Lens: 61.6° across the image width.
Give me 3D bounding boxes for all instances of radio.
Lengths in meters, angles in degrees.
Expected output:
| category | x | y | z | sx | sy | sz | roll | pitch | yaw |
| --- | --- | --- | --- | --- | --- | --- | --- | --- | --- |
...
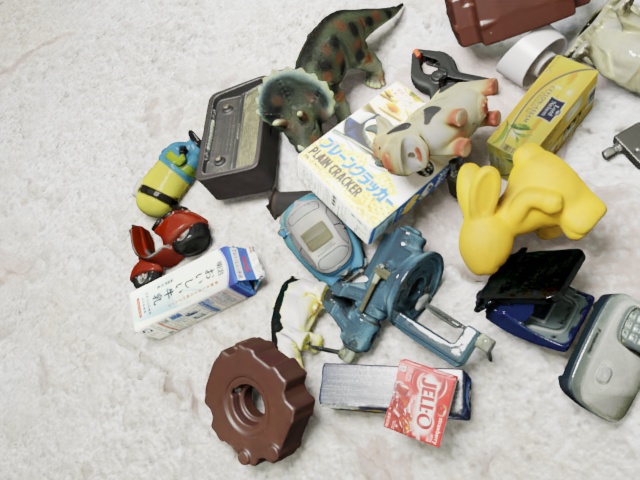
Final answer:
| category | x | y | z | sx | sy | sz | roll | pitch | yaw |
| --- | --- | --- | --- | --- | --- | --- | --- | --- | --- |
| radio | -0.147 | -0.187 | 0.990 | 0.131 | 0.073 | 0.230 | -11 | 54 | 19 |

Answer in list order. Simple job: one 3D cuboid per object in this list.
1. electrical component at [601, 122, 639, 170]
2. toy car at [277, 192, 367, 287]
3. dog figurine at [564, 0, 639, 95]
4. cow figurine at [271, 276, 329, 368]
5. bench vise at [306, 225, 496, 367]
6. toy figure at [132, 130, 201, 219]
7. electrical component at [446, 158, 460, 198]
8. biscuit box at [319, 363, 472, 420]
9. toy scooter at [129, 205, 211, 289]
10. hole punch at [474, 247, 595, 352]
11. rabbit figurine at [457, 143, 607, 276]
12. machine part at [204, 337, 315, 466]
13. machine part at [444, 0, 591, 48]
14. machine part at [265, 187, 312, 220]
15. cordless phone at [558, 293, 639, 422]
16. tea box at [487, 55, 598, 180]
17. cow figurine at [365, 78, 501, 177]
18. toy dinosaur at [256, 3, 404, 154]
| category | x | y | z | sx | sy | sz | roll | pitch | yaw |
| --- | --- | --- | --- | --- | --- | --- | --- | --- | --- |
| electrical component | 0.455 | -0.132 | 0.763 | 0.094 | 0.021 | 0.063 | -30 | 61 | 8 |
| toy car | -0.002 | -0.003 | 0.837 | 0.109 | 0.103 | 0.162 | -34 | 76 | 6 |
| dog figurine | 0.475 | -0.262 | 0.786 | 0.190 | 0.121 | 0.172 | 36 | 43 | -3 |
| cow figurine | -0.046 | 0.139 | 0.829 | 0.098 | 0.068 | 0.167 | 14 | 74 | 28 |
| bench vise | 0.122 | 0.105 | 0.748 | 0.241 | 0.128 | 0.223 | 31 | 85 | 34 |
| toy figure | -0.285 | -0.124 | 1.036 | 0.180 | 0.082 | 0.089 | -48 | 58 | -5 |
| electrical component | 0.219 | -0.068 | 0.787 | 0.078 | 0.102 | 0.045 | 34 | 78 | 27 |
| biscuit box | 0.104 | 0.208 | 0.742 | 0.203 | 0.059 | 0.063 | -2 | 68 | 22 |
| toy scooter | -0.291 | -0.002 | 0.990 | 0.184 | 0.075 | 0.135 | -41 | 60 | 7 |
| hole punch | 0.284 | 0.075 | 0.700 | 0.116 | 0.092 | 0.142 | -2 | 35 | 50 |
| rabbit figurine | 0.246 | -0.032 | 0.691 | 0.173 | 0.122 | 0.162 | -43 | 103 | 3 |
| machine part | -0.093 | 0.233 | 0.778 | 0.180 | 0.056 | 0.179 | 2 | 93 | 35 |
| machine part | 0.303 | -0.392 | 0.850 | 0.202 | 0.087 | 0.201 | -17 | 31 | 17 |
| machine part | -0.024 | -0.066 | 0.927 | 0.139 | 0.039 | 0.084 | -2 | 76 | 20 |
| cordless phone | 0.394 | 0.161 | 0.631 | 0.184 | 0.088 | 0.146 | 26 | 80 | 25 |
| tea box | 0.326 | -0.170 | 0.791 | 0.068 | 0.098 | 0.169 | 38 | 85 | 30 |
| cow figurine | 0.150 | -0.153 | 0.737 | 0.127 | 0.085 | 0.195 | 11 | 43 | 44 |
| toy dinosaur | 0.022 | -0.305 | 0.922 | 0.131 | 0.192 | 0.404 | 19 | 78 | 26 |
